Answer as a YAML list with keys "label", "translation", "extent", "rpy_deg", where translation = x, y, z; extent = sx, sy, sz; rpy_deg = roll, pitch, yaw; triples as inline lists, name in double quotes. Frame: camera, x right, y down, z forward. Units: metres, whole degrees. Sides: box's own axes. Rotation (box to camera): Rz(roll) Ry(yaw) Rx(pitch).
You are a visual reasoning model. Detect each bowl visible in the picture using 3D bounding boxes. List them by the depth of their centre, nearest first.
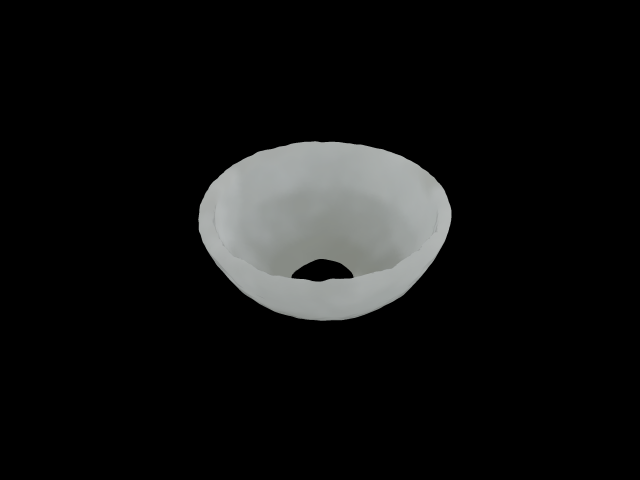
- label: "bowl"
  translation: [0.004, 0.001, 0.400]
  extent: [0.167, 0.075, 0.167]
  rpy_deg: [0, 39, 0]
